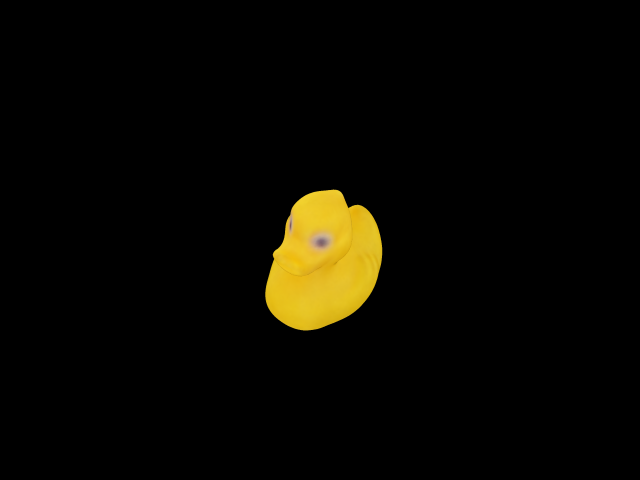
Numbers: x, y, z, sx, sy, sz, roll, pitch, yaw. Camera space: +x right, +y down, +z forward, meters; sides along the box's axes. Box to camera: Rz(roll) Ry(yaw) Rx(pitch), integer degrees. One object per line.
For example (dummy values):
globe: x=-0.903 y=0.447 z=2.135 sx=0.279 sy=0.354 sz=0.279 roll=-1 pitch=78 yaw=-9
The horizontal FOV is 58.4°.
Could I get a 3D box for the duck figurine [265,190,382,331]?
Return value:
duck figurine: x=0.004 y=0.001 z=0.400 sx=0.077 sy=0.086 sz=0.105 roll=30 pitch=54 yaw=25
